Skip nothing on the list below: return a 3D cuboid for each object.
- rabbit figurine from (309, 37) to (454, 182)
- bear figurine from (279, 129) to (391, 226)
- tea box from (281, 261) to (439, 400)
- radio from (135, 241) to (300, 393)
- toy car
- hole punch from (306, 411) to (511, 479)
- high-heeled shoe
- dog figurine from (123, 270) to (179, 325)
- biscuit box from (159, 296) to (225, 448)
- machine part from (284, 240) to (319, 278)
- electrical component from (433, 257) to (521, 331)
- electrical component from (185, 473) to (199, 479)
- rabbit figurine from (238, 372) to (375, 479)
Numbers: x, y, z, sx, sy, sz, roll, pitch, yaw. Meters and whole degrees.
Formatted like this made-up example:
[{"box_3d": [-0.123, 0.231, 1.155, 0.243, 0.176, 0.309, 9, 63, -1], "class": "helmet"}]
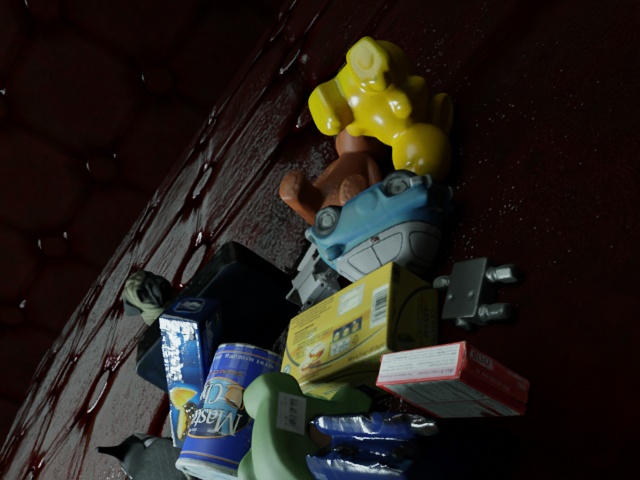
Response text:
[{"box_3d": [0.092, -0.133, 0.632, 0.122, 0.173, 0.162, -42, -16, 31], "class": "rabbit figurine"}, {"box_3d": [0.042, -0.107, 0.712, 0.120, 0.131, 0.196, 10, 71, 24], "class": "bear figurine"}, {"box_3d": [0.036, 0.105, 0.540, 0.169, 0.068, 0.098, -35, 33, 44], "class": "tea box"}, {"box_3d": [-0.148, 0.121, 0.765, 0.229, 0.131, 0.073, -48, 27, 7], "class": "radio"}, {"box_3d": [0.071, 0.002, 0.571, 0.162, 0.109, 0.103, -28, 60, 30], "class": "toy car"}, {"box_3d": [0.059, 0.169, 0.376, 0.142, 0.115, 0.092, -22, 51, 53], "class": "hole punch"}, {"box_3d": [-0.222, 0.337, 0.802, 0.249, 0.145, 0.086, 3, 68, 31], "class": "high-heeled shoe"}, {"box_3d": [-0.257, 0.158, 0.888, 0.121, 0.190, 0.172, -24, 43, 52], "class": "dog figurine"}, {"box_3d": [-0.158, 0.174, 0.693, 0.063, 0.059, 0.202, -48, -40, -62], "class": "biscuit box"}, {"box_3d": [-0.002, -0.002, 0.775, 0.084, 0.039, 0.139, 4, 63, 53], "class": "machine part"}, {"box_3d": [0.133, 0.049, 0.475, 0.094, 0.021, 0.063, -16, 48, 56], "class": "electrical component"}, {"box_3d": [-0.174, 0.334, 0.666, 0.102, 0.078, 0.045, -38, 3, 25], "class": "electrical component"}, {"box_3d": [-0.021, 0.231, 0.489, 0.159, 0.121, 0.170, -103, 31, -48], "class": "rabbit figurine"}]
